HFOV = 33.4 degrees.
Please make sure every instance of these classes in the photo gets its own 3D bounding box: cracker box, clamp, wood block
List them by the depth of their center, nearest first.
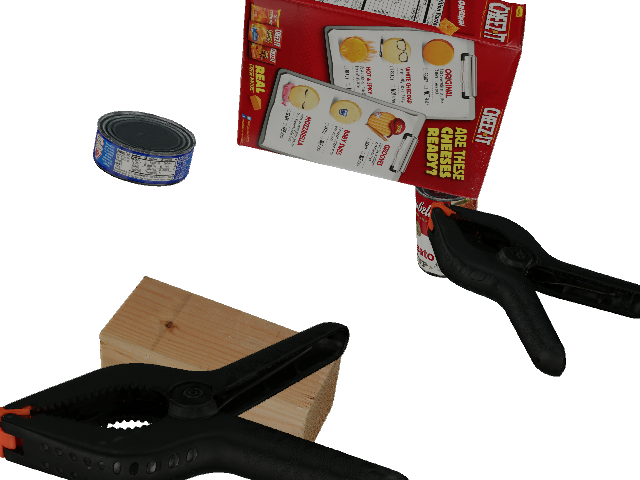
[{"bbox_3d":[-0.064,0.091,0.576,0.210,0.036,0.164,1,24,-4],"label":"clamp"},{"bbox_3d":[0.151,0.023,0.766,0.120,0.039,0.172,-12,44,-35],"label":"clamp"},{"bbox_3d":[0.044,-0.133,0.872,0.214,0.072,0.164,13,-41,4],"label":"cracker box"},{"bbox_3d":[-0.094,0.123,1.006,0.206,0.090,0.090,20,44,13],"label":"wood block"}]

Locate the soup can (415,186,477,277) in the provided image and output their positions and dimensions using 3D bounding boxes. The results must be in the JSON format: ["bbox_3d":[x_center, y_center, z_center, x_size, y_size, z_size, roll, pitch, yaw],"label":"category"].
[{"bbox_3d":[0.138,-0.019,1.161,0.068,0.102,0.068,-3,33,2],"label":"soup can"}]

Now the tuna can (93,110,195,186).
[{"bbox_3d":[-0.153,-0.080,0.928,0.086,0.034,0.086,13,26,-7],"label":"tuna can"}]
